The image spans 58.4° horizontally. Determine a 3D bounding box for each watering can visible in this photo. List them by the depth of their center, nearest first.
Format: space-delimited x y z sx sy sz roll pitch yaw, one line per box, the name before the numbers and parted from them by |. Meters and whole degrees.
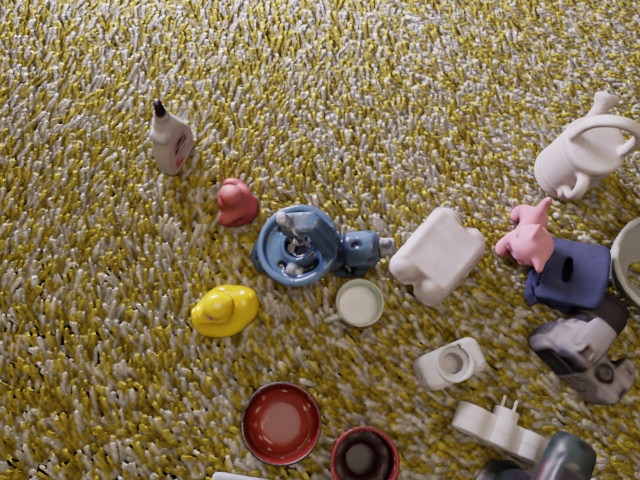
watering can | 0.422 -0.149 0.896 0.101 0.194 0.173 0 74 -4

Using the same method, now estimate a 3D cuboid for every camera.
camera | 0.416 0.153 0.858 0.137 0.101 0.143 -43 81 -14

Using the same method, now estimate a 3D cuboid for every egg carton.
egg carton | 0.184 0.026 0.892 0.107 0.069 0.150 40 75 7

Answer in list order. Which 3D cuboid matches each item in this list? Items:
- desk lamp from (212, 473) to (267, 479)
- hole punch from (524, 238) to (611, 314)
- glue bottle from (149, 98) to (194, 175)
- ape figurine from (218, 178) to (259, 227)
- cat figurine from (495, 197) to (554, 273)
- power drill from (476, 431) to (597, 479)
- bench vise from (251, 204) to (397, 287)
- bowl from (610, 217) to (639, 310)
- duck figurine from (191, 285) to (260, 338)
desk lamp | -0.052 0.366 0.701 0.203 0.213 0.118 9 73 -2
hole punch | 0.382 0.056 0.888 0.101 0.091 0.109 18 73 1
glue bottle | -0.228 -0.162 0.859 0.037 0.173 0.078 20 74 2
ape figurine | -0.132 -0.060 0.880 0.076 0.092 0.078 24 74 3
cat figurine | 0.329 -0.008 0.888 0.067 0.118 0.128 26 74 3
power drill | 0.257 0.352 0.732 0.075 0.208 0.230 35 75 6
bench vise | 0.004 -0.008 0.809 0.207 0.219 0.121 -17 76 -9
bowl | 0.528 0.047 0.910 0.167 0.074 0.167 1 74 -4
duck figurine | -0.140 0.099 0.837 0.104 0.086 0.077 -20 76 -10
